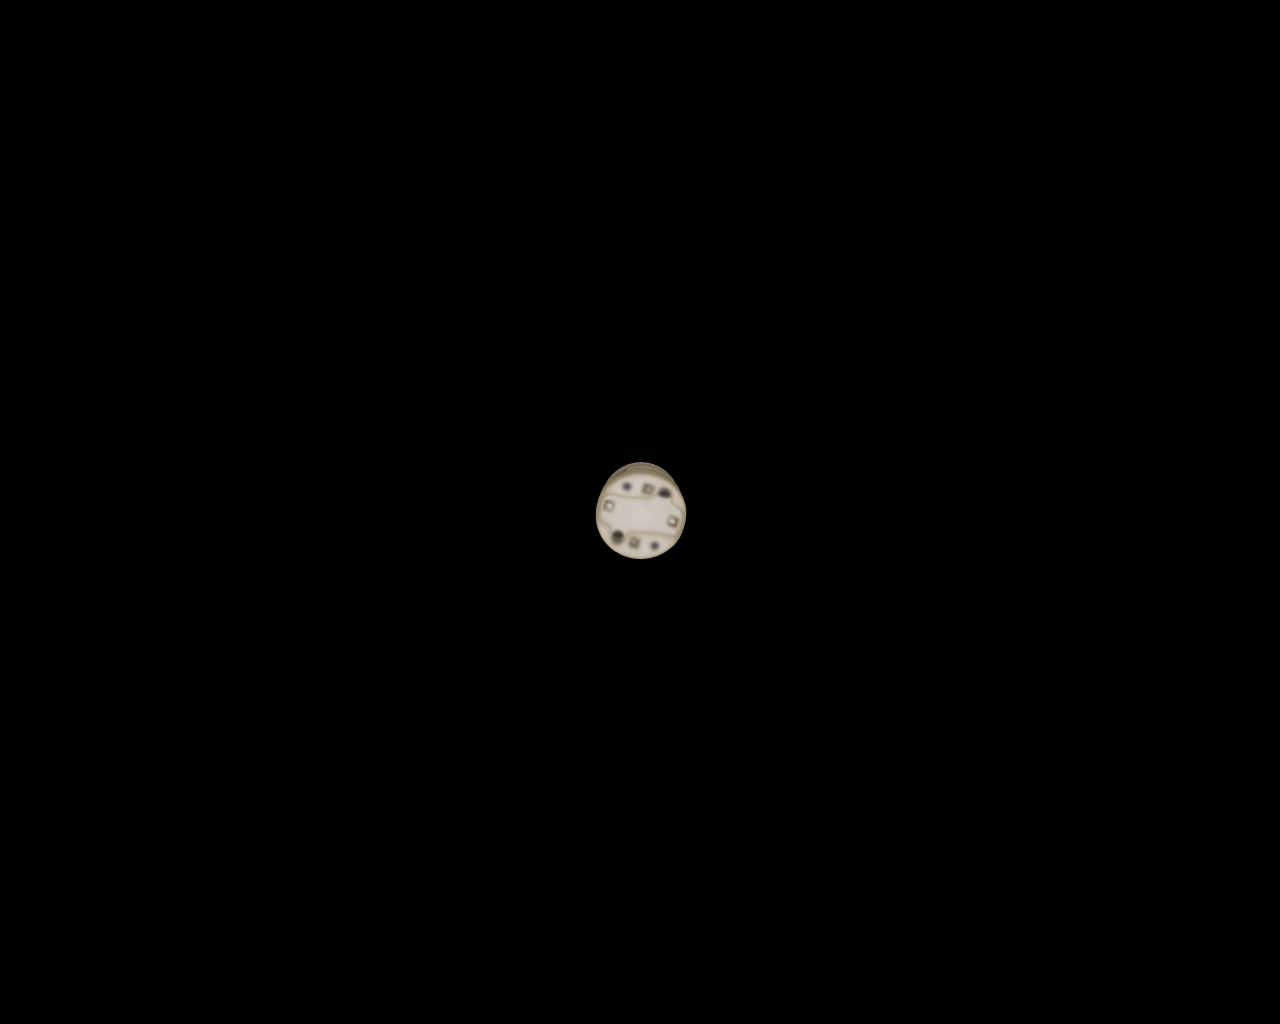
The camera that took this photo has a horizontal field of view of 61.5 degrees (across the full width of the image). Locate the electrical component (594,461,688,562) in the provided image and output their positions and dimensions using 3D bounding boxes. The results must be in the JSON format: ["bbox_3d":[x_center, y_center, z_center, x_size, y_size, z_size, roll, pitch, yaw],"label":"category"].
[{"bbox_3d":[0.001,-0.003,0.650,0.055,0.055,0.047,0,13,0],"label":"electrical component"}]
